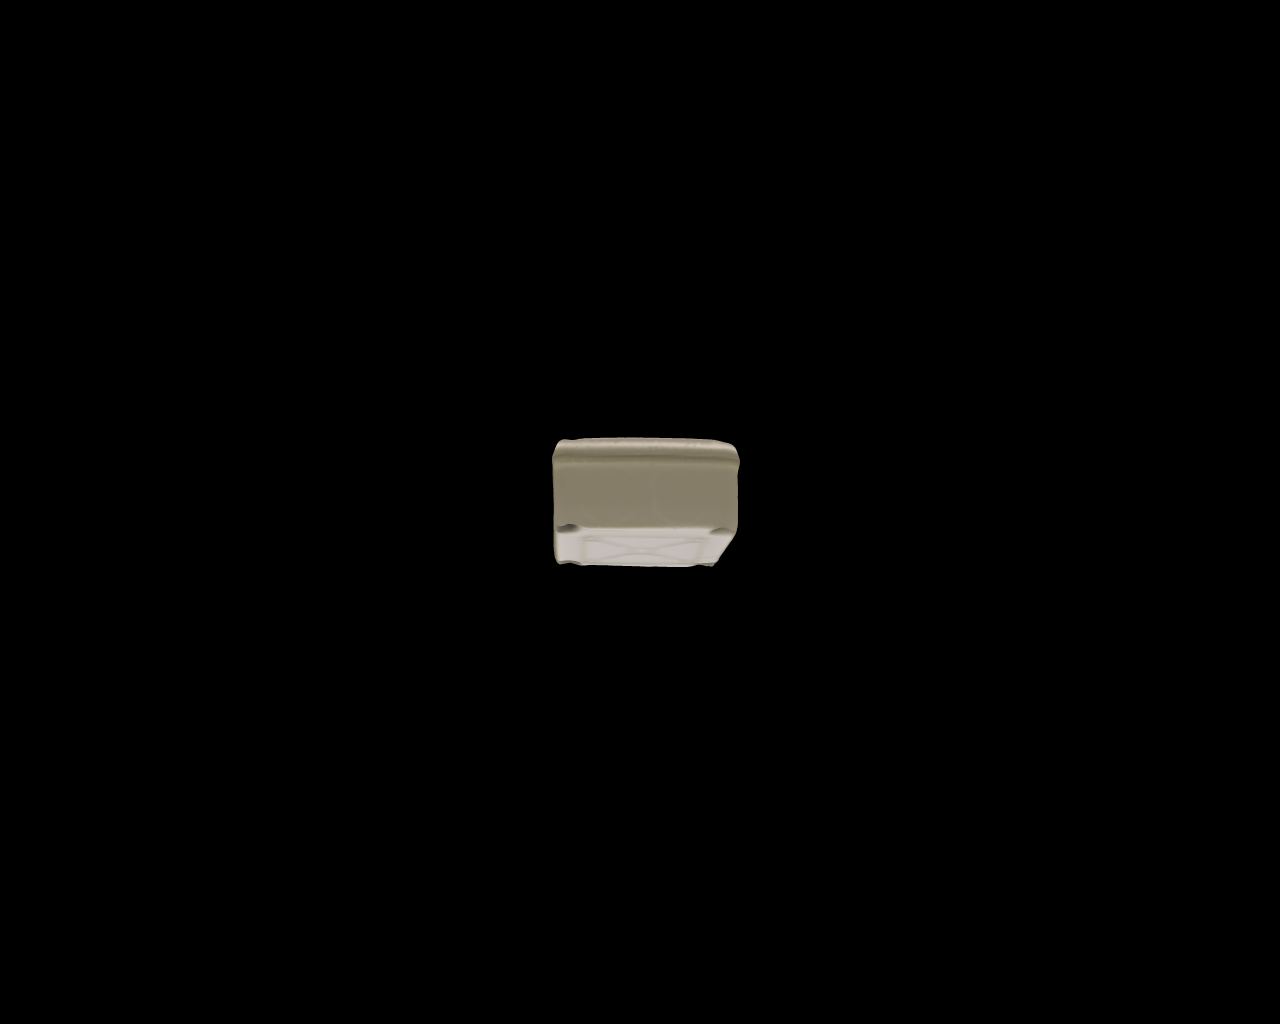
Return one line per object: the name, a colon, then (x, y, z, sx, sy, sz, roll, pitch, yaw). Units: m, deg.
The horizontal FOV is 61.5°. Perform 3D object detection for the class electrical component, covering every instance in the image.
electrical component: (0.001, -0.003, 0.650, 0.109, 0.056, 0.108, 1, -15, -4)
